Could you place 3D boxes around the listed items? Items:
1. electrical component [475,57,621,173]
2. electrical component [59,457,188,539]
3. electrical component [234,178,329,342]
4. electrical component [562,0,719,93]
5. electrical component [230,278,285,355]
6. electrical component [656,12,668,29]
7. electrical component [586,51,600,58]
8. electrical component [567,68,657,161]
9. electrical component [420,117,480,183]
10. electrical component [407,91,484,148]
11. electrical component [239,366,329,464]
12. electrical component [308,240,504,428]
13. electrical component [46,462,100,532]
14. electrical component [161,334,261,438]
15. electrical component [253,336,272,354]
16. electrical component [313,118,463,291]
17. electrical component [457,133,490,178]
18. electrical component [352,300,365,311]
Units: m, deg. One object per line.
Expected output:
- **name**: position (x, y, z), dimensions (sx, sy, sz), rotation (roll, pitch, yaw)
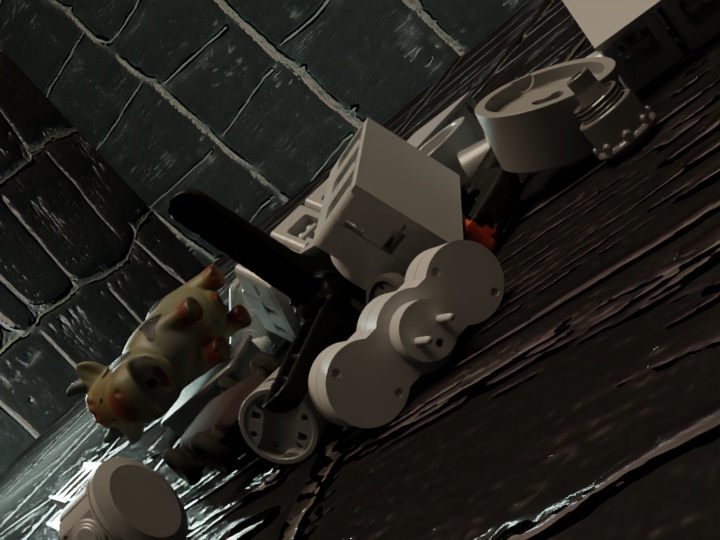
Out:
- **electrical component**: position (0.147, -0.110, 0.804), dimensions (0.108, 0.060, 0.108), rotation (-20, 20, 8)
- **electrical component**: position (-0.164, 0.175, 0.750), dimensions (0.051, 0.080, 0.080), rotation (-45, 7, 20)
- **electrical component**: position (-0.043, -0.012, 1.056), dimensions (0.062, 0.089, 0.150), rotation (23, 59, 40)
- **electrical component**: position (0.229, -0.227, 0.884), dimensions (0.105, 0.060, 0.186), rotation (-35, 29, 17)
- **electrical component**: position (-0.094, 0.033, 1.137), dimensions (0.099, 0.048, 0.099), rotation (-50, -25, -43)
- **electrical component**: position (0.252, -0.228, 0.991), dimensions (0.047, 0.055, 0.055), rotation (-40, 7, -12)
- **electrical component**: position (0.206, -0.172, 0.960), dimensions (0.065, 0.044, 0.044), rotation (-30, 13, 36)
- **electrical component**: position (0.167, -0.109, 0.731), dimensions (0.048, 0.062, 0.048), rotation (-41, 8, 7)
- **electrical component**: position (0.080, -0.092, 1.058), dimensions (0.108, 0.060, 0.108), rotation (-41, 8, 7)
- **electrical component**: position (0.068, -0.109, 1.203), dimensions (0.105, 0.060, 0.186), rotation (-33, 12, 49)
- **electrical component**: position (-0.046, 0.093, 0.712), dimensions (0.055, 0.055, 0.047), rotation (-38, 5, 27)
- **electrical component**: position (0.034, 0.036, 0.635), dimensions (0.138, 0.052, 0.074), rotation (-45, 8, -18)
- **electrical component**: position (-0.224, 0.204, 0.930), dimensions (0.078, 0.063, 0.121), rotation (-45, 9, -22)
- **electrical component**: position (-0.123, 0.114, 0.978), dimensions (0.100, 0.048, 0.099), rotation (-40, 8, 14)
- **electrical component**: position (-0.108, 0.090, 1.066), dimensions (0.040, 0.040, 0.078), rotation (-37, 9, 32)
- **electrical component**: position (0.022, -0.043, 0.795), dimensions (0.061, 0.089, 0.150), rotation (-54, 11, 23)
- **electrical component**: position (0.124, -0.106, 0.984), dimensions (0.055, 0.045, 0.045), rotation (-38, 9, 23)
- **electrical component**: position (0.000, 0.000, 0.897), dimensions (0.099, 0.048, 0.099), rotation (-50, 13, 44)
